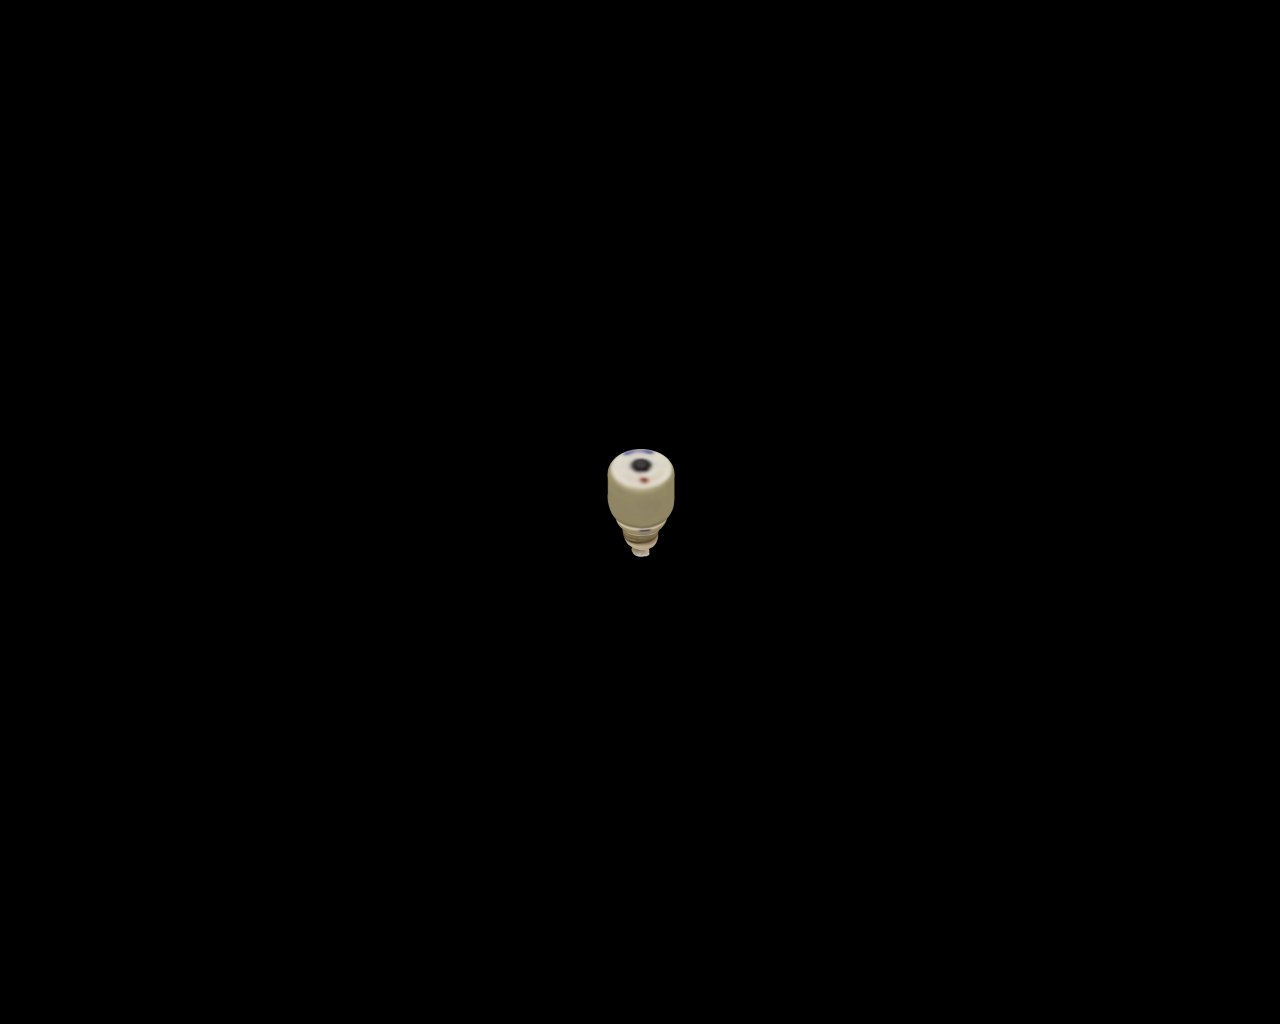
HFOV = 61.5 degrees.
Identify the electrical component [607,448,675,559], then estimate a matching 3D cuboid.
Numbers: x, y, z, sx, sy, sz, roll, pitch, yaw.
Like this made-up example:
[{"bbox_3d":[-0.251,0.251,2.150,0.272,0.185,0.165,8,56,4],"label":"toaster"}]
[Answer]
[{"bbox_3d":[0.001,-0.003,0.650,0.040,0.078,0.040,0,44,0],"label":"electrical component"}]
